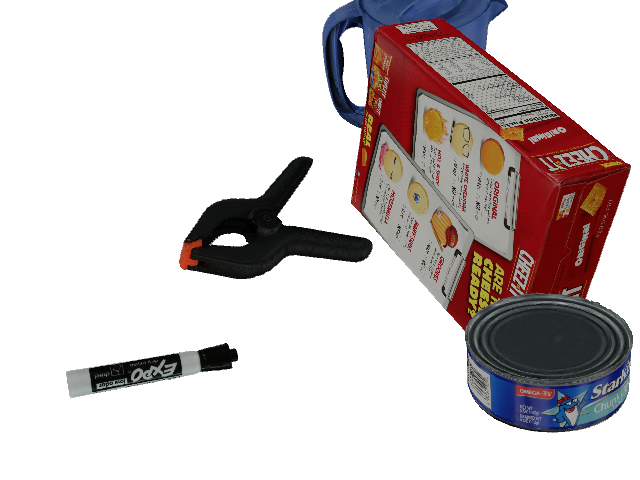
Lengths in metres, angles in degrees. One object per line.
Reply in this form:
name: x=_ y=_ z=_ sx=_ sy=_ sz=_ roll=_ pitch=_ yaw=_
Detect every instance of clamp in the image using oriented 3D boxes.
clamp: x=-0.050 y=-0.019 z=0.948 sx=0.171 sy=0.120 sz=0.039 roll=-9 pitch=-40 yaw=-26

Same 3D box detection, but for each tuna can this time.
tuna can: x=0.120 y=0.063 z=0.563 sx=0.086 sy=0.034 sz=0.086 roll=-5 pitch=27 yaw=2

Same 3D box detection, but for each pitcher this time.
pitcher: x=0.100 y=-0.161 z=1.141 sx=0.149 sy=0.243 sz=0.144 roll=27 pitch=52 yaw=28

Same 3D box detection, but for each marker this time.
marker: x=-0.118 y=0.091 z=0.757 sx=0.121 sy=0.020 sz=0.020 roll=-9 pitch=2 yaw=-15

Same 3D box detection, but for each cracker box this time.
cracker box: x=0.110 y=-0.039 z=0.769 sx=0.072 sy=0.164 sz=0.214 roll=-16 pitch=44 yaw=-26
